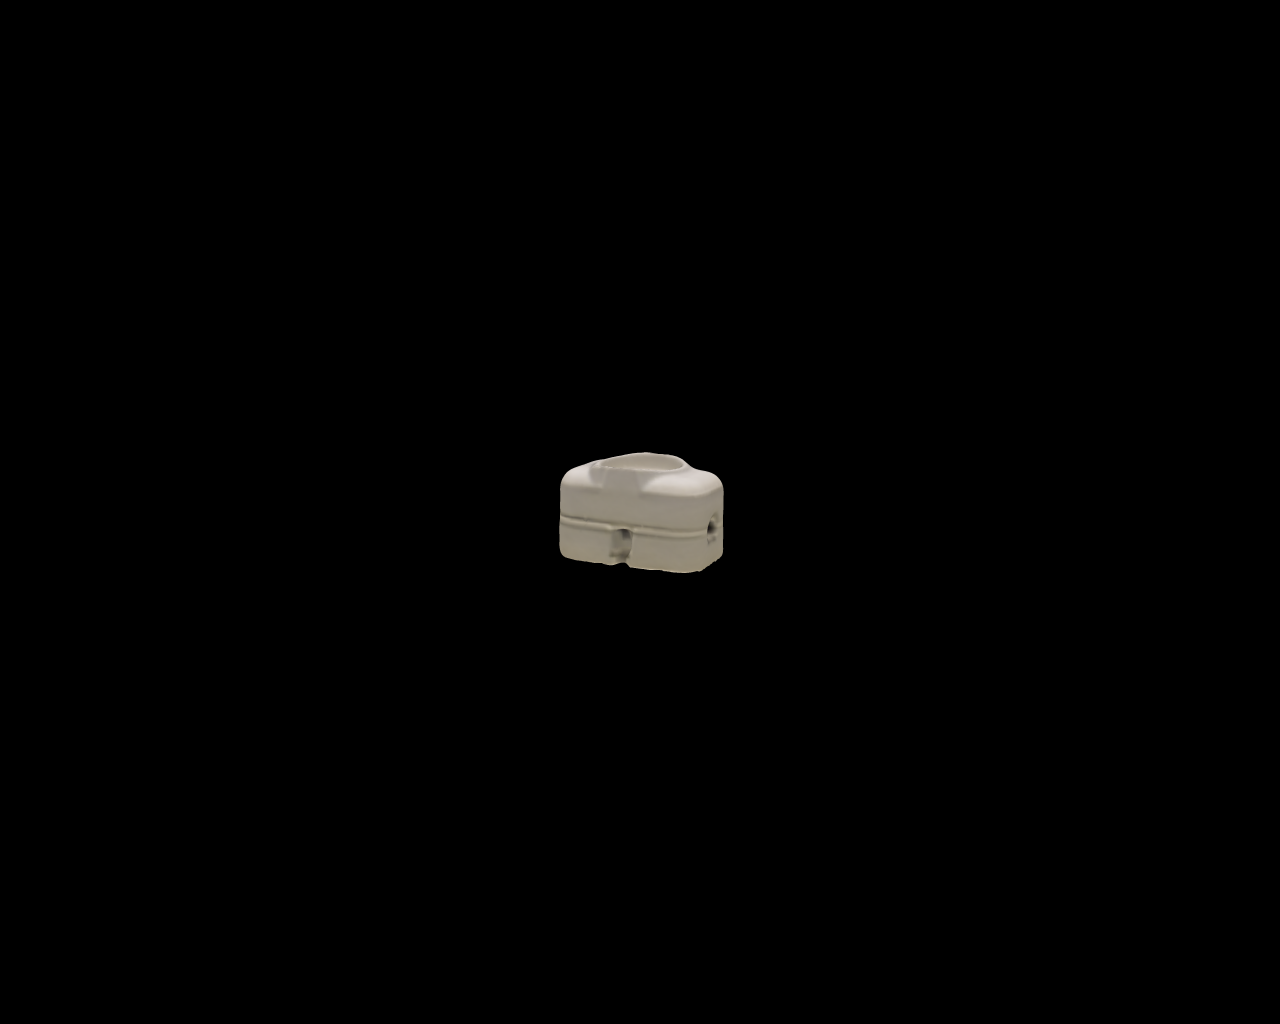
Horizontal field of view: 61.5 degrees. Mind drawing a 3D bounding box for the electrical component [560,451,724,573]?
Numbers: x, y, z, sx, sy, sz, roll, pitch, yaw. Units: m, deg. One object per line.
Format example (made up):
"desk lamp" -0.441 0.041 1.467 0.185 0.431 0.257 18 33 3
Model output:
"electrical component" 0.001 -0.003 0.650 0.095 0.059 0.054 7 16 26
